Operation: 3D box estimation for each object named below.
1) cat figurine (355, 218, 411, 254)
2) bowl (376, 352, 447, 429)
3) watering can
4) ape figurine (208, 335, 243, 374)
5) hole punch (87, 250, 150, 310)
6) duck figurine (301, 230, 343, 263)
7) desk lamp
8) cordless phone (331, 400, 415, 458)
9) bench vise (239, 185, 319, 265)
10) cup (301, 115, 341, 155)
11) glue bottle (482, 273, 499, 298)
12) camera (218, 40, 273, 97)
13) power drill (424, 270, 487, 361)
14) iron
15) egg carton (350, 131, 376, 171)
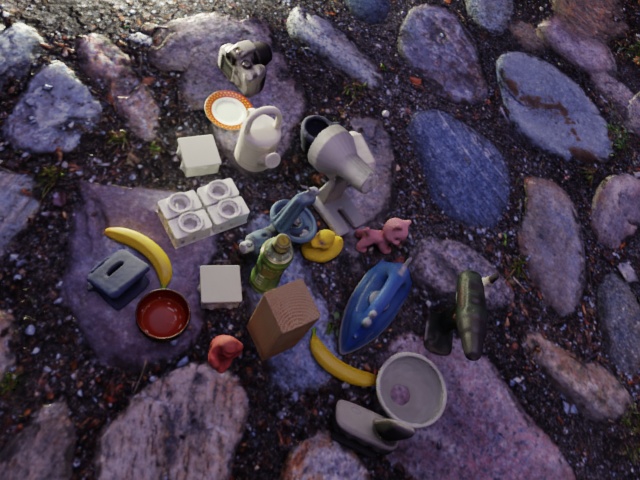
[{"bbox_3d":[0.163,-0.018,1.430,0.128,0.117,0.067,2,63,-17],"label":"cat figurine"},{"bbox_3d":[0.194,0.341,1.283,0.168,0.074,0.167,8,62,-14],"label":"bowl"},{"bbox_3d":[-0.142,-0.254,1.407,0.101,0.194,0.173,-36,79,-29],"label":"watering can"},{"bbox_3d":[-0.197,0.230,1.202,0.078,0.092,0.076,-10,67,-22],"label":"ape figurine"},{"bbox_3d":[-0.426,0.077,1.206,0.101,0.091,0.109,40,59,5],"label":"hole punch"},{"bbox_3d":[0.013,0.005,1.388,0.105,0.086,0.077,-10,67,-22],"label":"duck figurine"},{"bbox_3d":[0.055,-0.148,1.406,0.118,0.213,0.203,-30,76,-28],"label":"desk lamp"},{"bbox_3d":[0.108,0.376,1.173,0.147,0.185,0.094,23,59,-6],"label":"cordless phone"},{"bbox_3d":[-0.076,-0.028,1.298,0.121,0.219,0.208,38,59,4],"label":"bench vise"},{"bbox_3d":[-0.004,-0.272,1.519,0.118,0.095,0.091,-23,73,-26],"label":"cup"},{"bbox_3d":[0.388,0.122,1.400,0.037,0.173,0.078,17,60,-9],"label":"glue bottle"},{"bbox_3d":[-0.187,-0.490,1.567,0.137,0.100,0.143,-35,78,-29],"label":"camera"},{"bbox_3d":[0.318,0.193,1.321,0.076,0.208,0.229,17,60,-9],"label":"power drill"},{"bbox_3d":[0.133,0.148,1.322,0.118,0.141,0.259,35,59,2],"label":"iron"},{"bbox_3d":[0.085,-0.221,1.536,0.107,0.069,0.150,-17,70,-25],"label":"egg carton"}]
